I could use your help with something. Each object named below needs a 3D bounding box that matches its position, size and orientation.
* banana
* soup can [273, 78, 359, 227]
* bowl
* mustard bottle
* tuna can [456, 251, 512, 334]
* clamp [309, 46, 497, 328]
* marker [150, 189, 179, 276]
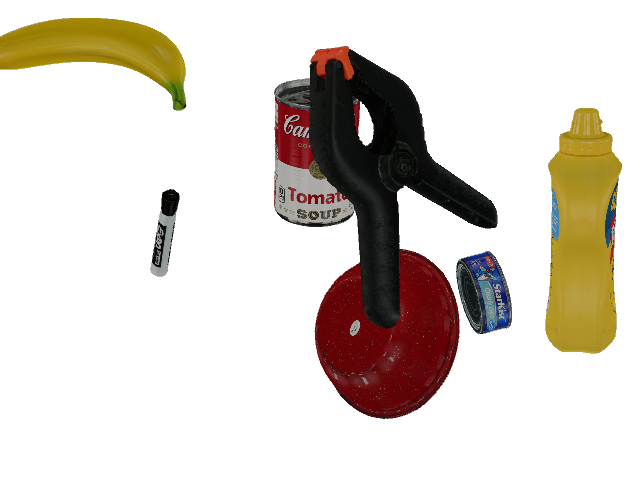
[{"bbox_3d":[-0.191,-0.158,0.893,0.198,0.069,0.037,13,-39,18],"label":"banana"},{"bbox_3d":[-0.004,-0.070,0.849,0.068,0.102,0.068,1,27,-1],"label":"soup can"},{"bbox_3d":[0.048,0.083,0.991,0.162,0.162,0.055,0,-10,42],"label":"bowl"},{"bbox_3d":[0.214,-0.012,0.868,0.058,0.192,0.096,2,18,17],"label":"mustard bottle"},{"bbox_3d":[0.175,0.057,1.149,0.033,0.086,0.086,-14,1,-6],"label":"tuna can"},{"bbox_3d":[0.036,-0.034,0.651,0.039,0.171,0.120,-5,40,51],"label":"clamp"},{"bbox_3d":[-0.167,-0.008,1.147,0.020,0.020,0.121,0,-44,-18],"label":"marker"}]
